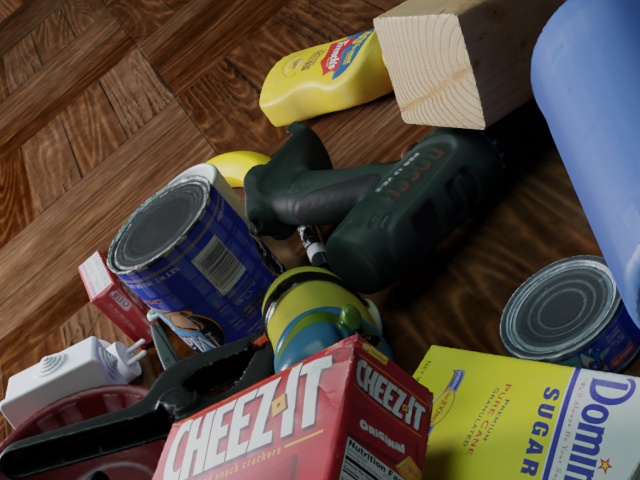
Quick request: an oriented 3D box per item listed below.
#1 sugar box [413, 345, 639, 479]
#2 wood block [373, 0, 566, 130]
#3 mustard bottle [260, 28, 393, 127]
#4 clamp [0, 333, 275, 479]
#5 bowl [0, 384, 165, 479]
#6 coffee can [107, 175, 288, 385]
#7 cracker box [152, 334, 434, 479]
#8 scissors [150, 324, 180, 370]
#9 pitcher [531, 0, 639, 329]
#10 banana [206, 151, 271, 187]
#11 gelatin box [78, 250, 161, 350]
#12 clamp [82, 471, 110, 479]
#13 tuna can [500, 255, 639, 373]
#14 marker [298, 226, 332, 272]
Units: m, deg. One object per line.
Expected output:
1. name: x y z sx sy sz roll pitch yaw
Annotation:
1. sugar box: 0.113 0.114 0.598 0.177 0.048 0.093 0 49 52
2. wood block: 0.154 -0.171 0.830 0.205 0.090 0.091 -34 27 -29
3. mustard bottle: 0.029 -0.171 1.081 0.192 0.058 0.096 -8 38 44
4. clamp: -0.091 0.128 0.729 0.209 0.036 0.165 -30 32 -36
5. bowl: -0.169 0.184 0.799 0.162 0.055 0.162 -11 35 7
6. coffee can: -0.084 0.033 0.848 0.103 0.140 0.103 -30 31 19
7. cracker box: -0.036 0.169 0.545 0.164 0.072 0.213 -30 30 36
8. scissors: -0.078 0.120 0.796 0.096 0.016 0.202 -6 35 -5
9. pitcher: 0.209 -0.058 0.621 0.145 0.149 0.243 -28 33 20
10. banana: -0.077 -0.059 1.081 0.198 0.037 0.069 5 70 54
11. gelatin box: -0.189 0.056 1.012 0.030 0.073 0.089 -41 29 -3
12. clamp: -0.156 0.226 0.663 0.120 0.039 0.171 3 48 46
13. tuna can: 0.154 0.050 0.651 0.086 0.033 0.086 -30 30 19
14. marker: -0.006 0.001 0.925 0.020 0.020 0.121 -36 29 8
